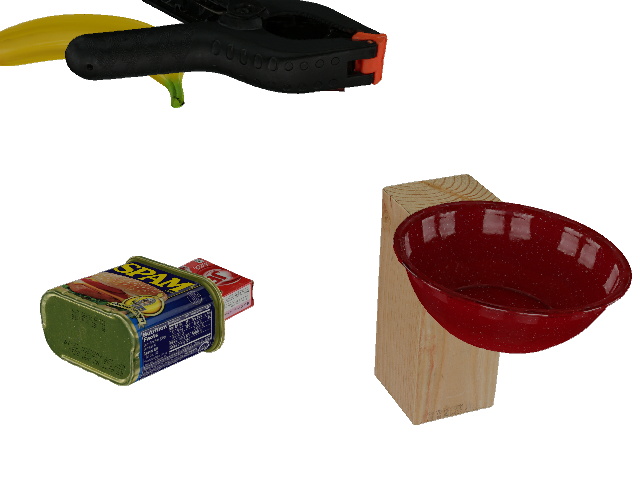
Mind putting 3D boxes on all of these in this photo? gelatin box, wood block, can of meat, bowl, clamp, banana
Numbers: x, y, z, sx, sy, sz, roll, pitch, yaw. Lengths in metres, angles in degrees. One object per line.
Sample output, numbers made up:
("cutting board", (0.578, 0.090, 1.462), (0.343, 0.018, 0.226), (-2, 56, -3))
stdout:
("gelatin box", (-0.117, 0.052, 0.990), (0.073, 0.030, 0.089), (21, 34, 36))
("wood block", (0.111, 0.054, 0.986), (0.090, 0.206, 0.091), (-10, 30, -19))
("can of meat", (-0.132, 0.055, 0.744), (0.102, 0.057, 0.083), (15, 24, 36))
("bowl", (0.128, 0.030, 0.737), (0.162, 0.055, 0.162), (4, 28, -2))
("clamp", (-0.053, -0.110, 0.595), (0.171, 0.039, 0.120), (14, 45, 15))
("banana", (-0.191, -0.160, 0.888), (0.198, 0.069, 0.037), (13, -39, 18))

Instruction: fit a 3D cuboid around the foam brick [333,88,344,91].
("foam brick", (-0.017, -0.190, 1.162), (0.078, 0.051, 0.053), (0, 11, -16))
